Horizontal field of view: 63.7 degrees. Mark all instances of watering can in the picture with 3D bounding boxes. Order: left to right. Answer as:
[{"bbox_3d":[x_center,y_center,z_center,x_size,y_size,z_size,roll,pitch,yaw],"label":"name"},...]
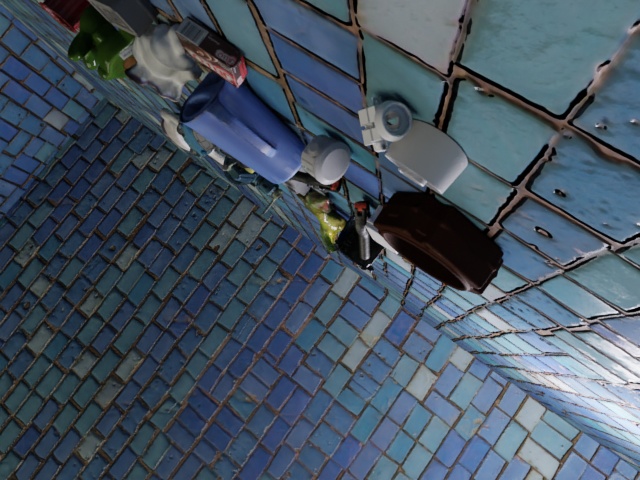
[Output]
[{"bbox_3d":[-0.425,-0.343,1.798,0.343,0.104,0.227,40,174,-35],"label":"watering can"}]

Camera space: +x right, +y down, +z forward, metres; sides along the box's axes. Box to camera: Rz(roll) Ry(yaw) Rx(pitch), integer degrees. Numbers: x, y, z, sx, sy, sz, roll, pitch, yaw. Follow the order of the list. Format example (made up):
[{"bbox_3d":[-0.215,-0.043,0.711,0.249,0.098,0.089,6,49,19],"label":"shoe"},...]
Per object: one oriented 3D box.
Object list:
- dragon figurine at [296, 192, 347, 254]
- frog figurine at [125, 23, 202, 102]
[{"bbox_3d":[0.005,-0.079,1.573,0.242,0.122,0.409,54,175,-3],"label":"dragon figurine"},{"bbox_3d":[-0.284,-0.357,0.970,0.137,0.125,0.156,44,138,0],"label":"frog figurine"}]
